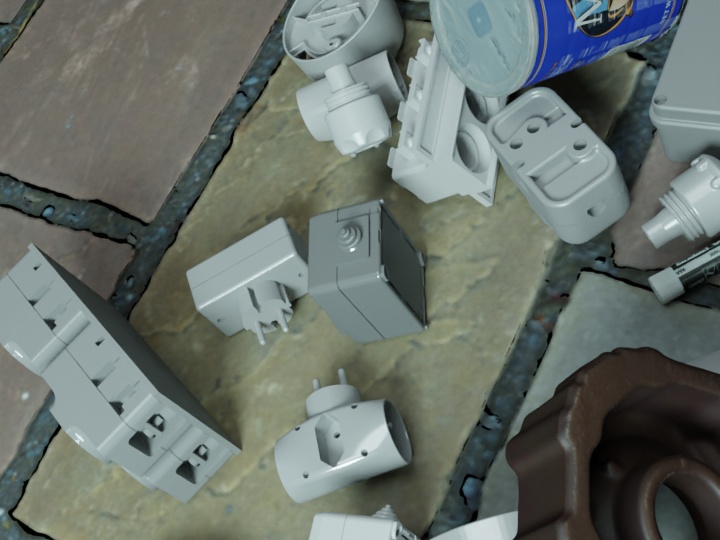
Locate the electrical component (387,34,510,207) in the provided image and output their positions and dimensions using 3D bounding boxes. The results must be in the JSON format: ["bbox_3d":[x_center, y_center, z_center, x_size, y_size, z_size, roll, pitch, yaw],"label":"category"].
[{"bbox_3d":[0.065,-0.112,0.767,0.063,0.079,0.121,-17,52,45],"label":"electrical component"}]

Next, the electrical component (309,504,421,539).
[{"bbox_3d":[-0.001,0.182,0.624,0.061,0.061,0.096,-1,61,27],"label":"electrical component"}]

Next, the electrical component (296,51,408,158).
[{"bbox_3d":[-0.002,-0.119,0.819,0.077,0.044,0.079,-22,54,14],"label":"electrical component"}]

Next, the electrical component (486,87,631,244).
[{"bbox_3d":[0.132,-0.066,0.709,0.054,0.059,0.095,-35,52,4],"label":"electrical component"}]

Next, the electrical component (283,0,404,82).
[{"bbox_3d":[-0.015,-0.196,0.859,0.099,0.064,0.099,-13,57,20],"label":"electrical component"}]

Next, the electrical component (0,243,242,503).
[{"bbox_3d":[-0.179,0.074,0.752,0.060,0.105,0.186,-46,52,-5],"label":"electrical component"}]

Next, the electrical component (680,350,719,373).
[{"bbox_3d":[0.190,0.068,0.611,0.065,0.044,0.044,-14,56,25],"label":"electrical component"}]

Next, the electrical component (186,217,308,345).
[{"bbox_3d":[-0.070,0.019,0.768,0.083,0.047,0.075,-29,53,8],"label":"electrical component"}]

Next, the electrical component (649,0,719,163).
[{"bbox_3d":[0.241,-0.128,0.692,0.078,0.057,0.113,12,67,32],"label":"electrical component"}]

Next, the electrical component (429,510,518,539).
[{"bbox_3d":[0.081,0.171,0.563,0.108,0.108,0.060,-22,60,14],"label":"electrical component"}]

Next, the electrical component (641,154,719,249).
[{"bbox_3d":[0.205,-0.038,0.665,0.062,0.048,0.048,-36,51,12],"label":"electrical component"}]

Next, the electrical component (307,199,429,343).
[{"bbox_3d":[0.000,0.000,0.712,0.061,0.096,0.061,-13,57,20],"label":"electrical component"}]

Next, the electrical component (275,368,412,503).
[{"bbox_3d":[-0.014,0.100,0.692,0.077,0.043,0.079,-23,54,13],"label":"electrical component"}]

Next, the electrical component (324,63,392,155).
[{"bbox_3d":[-0.006,-0.116,0.769,0.043,0.043,0.062,-22,92,14],"label":"electrical component"}]
